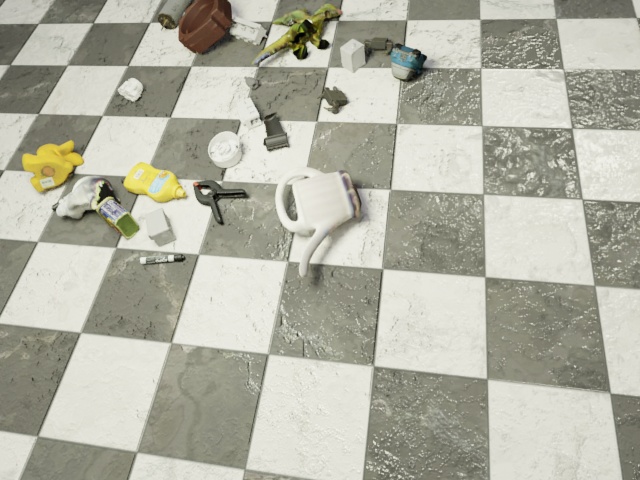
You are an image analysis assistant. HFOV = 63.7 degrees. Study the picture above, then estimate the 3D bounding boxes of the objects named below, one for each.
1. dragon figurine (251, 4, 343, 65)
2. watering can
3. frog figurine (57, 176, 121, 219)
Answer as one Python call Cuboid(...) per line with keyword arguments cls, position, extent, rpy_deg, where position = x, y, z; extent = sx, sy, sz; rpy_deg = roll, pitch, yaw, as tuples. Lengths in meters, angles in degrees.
Cuboid(cls="dragon figurine", position=(-0.093, -0.748, 1.840), extent=(0.412, 0.119, 0.247), rpy_deg=(-25, 41, -10))
Cuboid(cls="watering can", position=(0.004, -0.069, 1.365), extent=(0.224, 0.101, 0.355), rpy_deg=(-15, 56, -2))
Cuboid(cls="frog figurine", position=(-0.689, -0.125, 1.500), extent=(0.159, 0.120, 0.140), rpy_deg=(-3, 25, 17))
